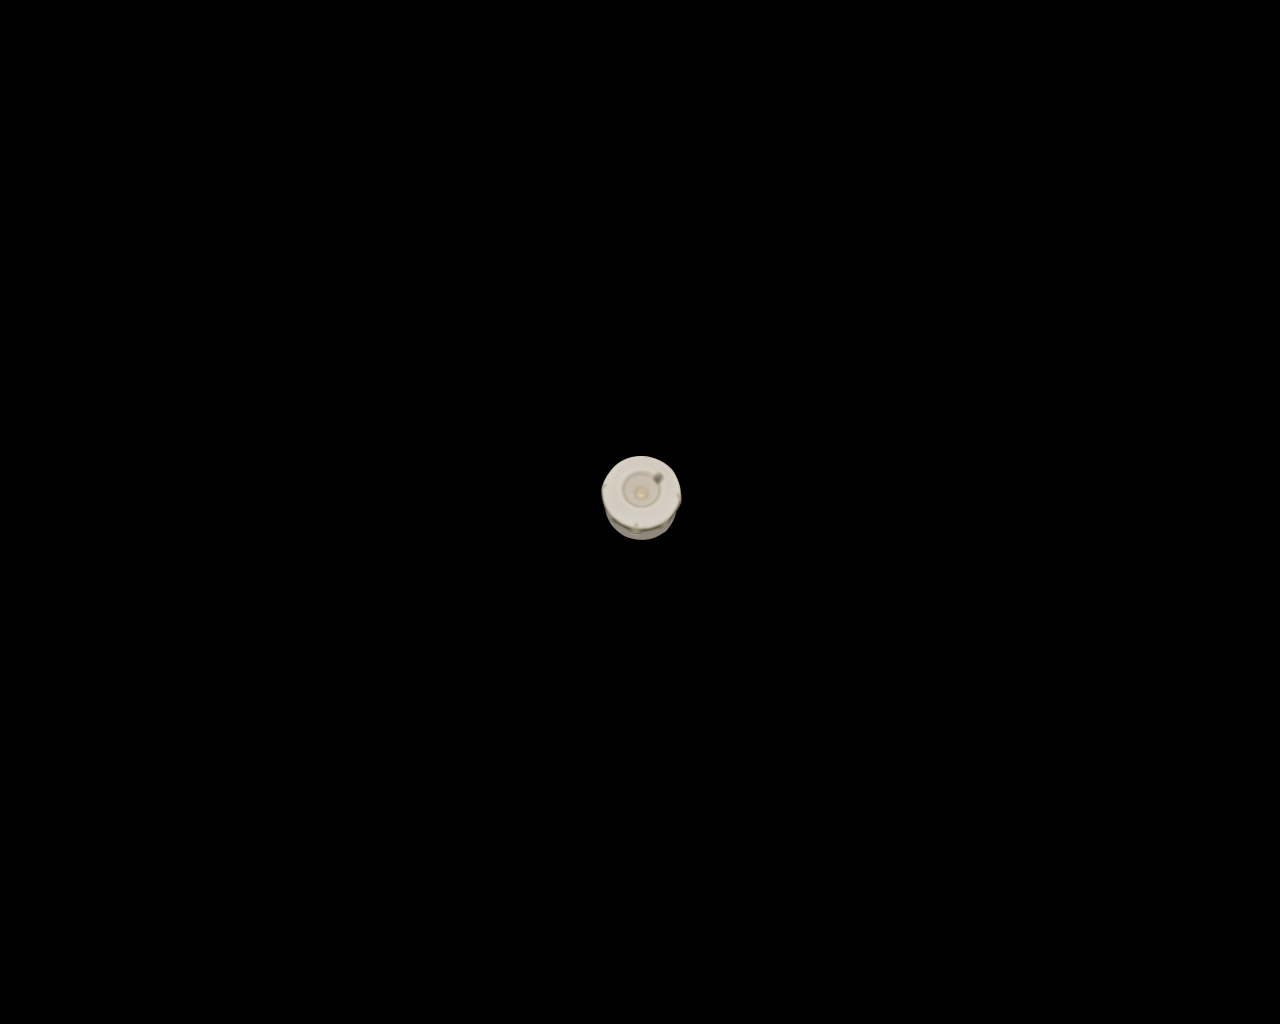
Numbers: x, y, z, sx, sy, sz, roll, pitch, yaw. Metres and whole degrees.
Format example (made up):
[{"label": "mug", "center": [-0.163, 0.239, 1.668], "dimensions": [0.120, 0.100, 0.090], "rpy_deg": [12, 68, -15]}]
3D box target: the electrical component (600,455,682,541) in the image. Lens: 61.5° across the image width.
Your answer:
[{"label": "electrical component", "center": [0.001, -0.003, 0.650], "dimensions": [0.048, 0.048, 0.062], "rpy_deg": [0, -21, 0]}]
